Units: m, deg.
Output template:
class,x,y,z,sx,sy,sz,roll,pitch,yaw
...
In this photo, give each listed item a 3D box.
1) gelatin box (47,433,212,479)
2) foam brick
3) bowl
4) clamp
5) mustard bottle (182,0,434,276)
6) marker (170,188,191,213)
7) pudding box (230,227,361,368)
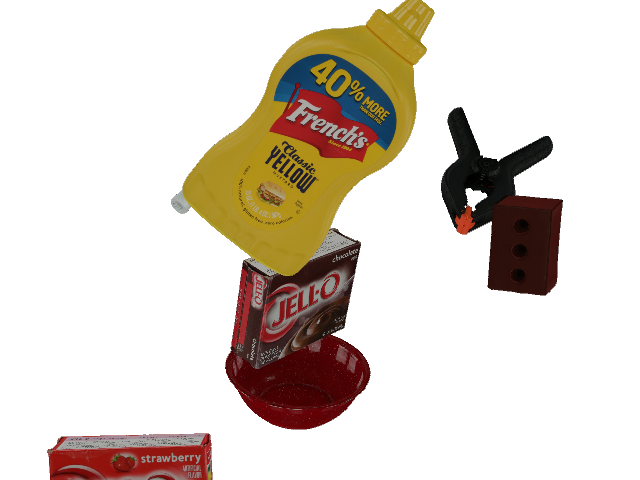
class,x,y,z,sx,sy,sz,roll,pitch,yaw
gelatin box,-0.104,0.147,0.595,0.089,0.073,0.030,-2,6,1
foam brick,0.178,0.003,0.927,0.053,0.078,0.051,6,16,22
bowl,-0.026,0.163,1.196,0.162,0.055,0.162,3,26,-2
clamp,0.170,-0.079,1.159,0.120,0.039,0.171,23,49,19
mustard bottle,0.004,-0.076,0.680,0.096,0.192,0.058,39,13,-6
marker,-0.105,-0.070,1.069,0.020,0.020,0.121,0,38,45
pudding box,-0.021,0.047,0.901,0.039,0.090,0.113,31,35,31
